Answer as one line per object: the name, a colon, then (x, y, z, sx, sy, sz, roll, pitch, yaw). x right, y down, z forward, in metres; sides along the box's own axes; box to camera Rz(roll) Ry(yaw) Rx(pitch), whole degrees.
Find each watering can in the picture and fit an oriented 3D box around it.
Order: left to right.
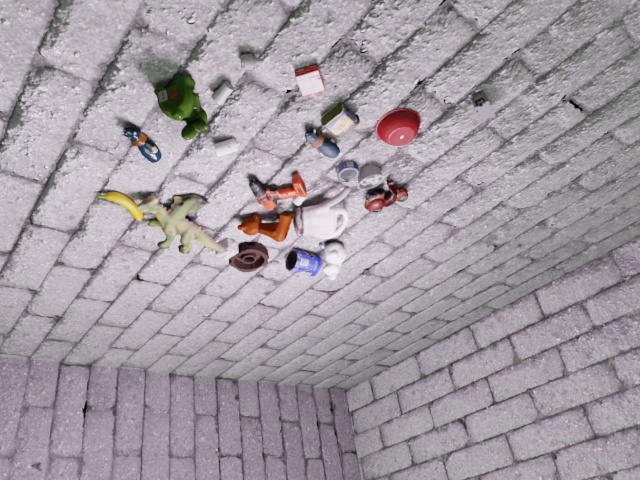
watering can: (0.006, -0.103, 2.043, 0.224, 0.106, 0.339, -5, 147, -8)

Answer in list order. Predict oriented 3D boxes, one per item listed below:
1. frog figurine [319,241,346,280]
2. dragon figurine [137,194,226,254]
frog figurine: (0.065, 0.091, 2.297, 0.122, 0.163, 0.134, -13, 146, 2)
dragon figurine: (-0.502, -0.072, 1.962, 0.408, 0.125, 0.238, 14, 131, -34)
